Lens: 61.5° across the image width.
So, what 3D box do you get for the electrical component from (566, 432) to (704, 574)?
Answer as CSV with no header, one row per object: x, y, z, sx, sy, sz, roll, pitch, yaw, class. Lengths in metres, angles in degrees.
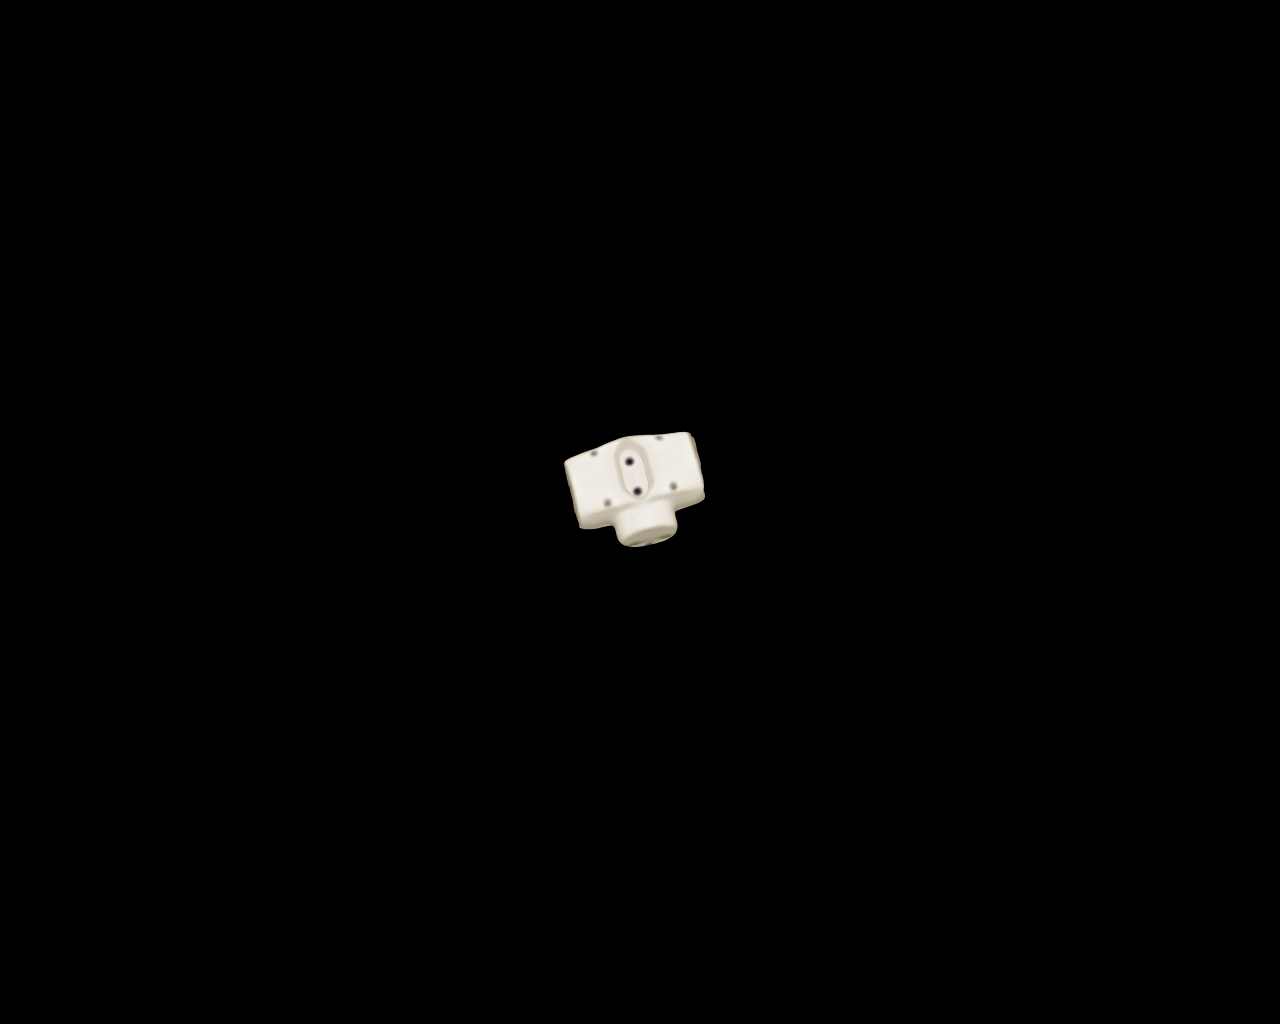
0.001,-0.003,0.650,0.077,0.079,0.043,-13,-15,-4,electrical component
